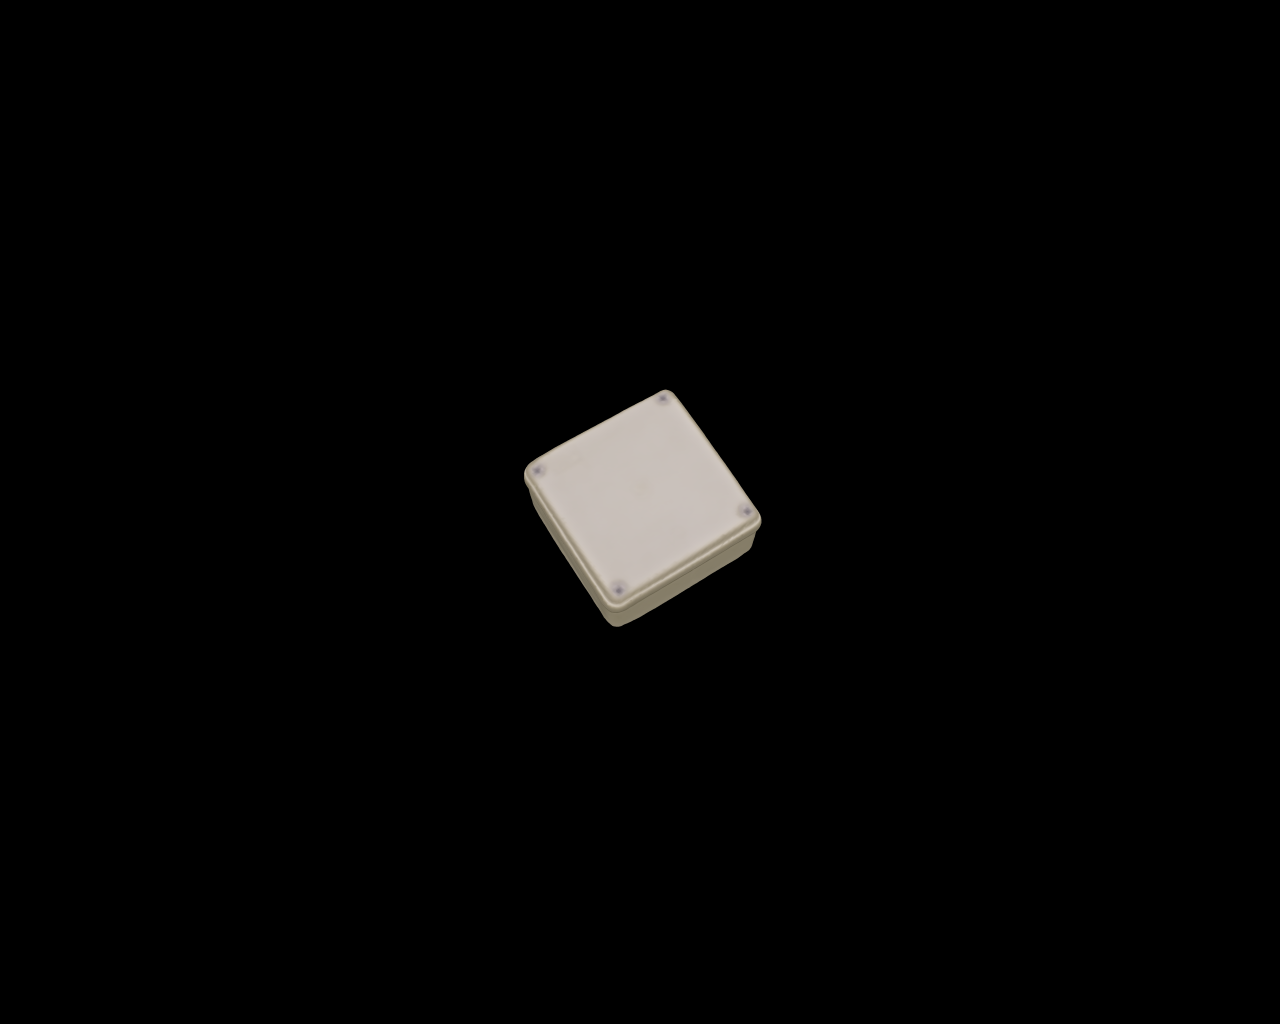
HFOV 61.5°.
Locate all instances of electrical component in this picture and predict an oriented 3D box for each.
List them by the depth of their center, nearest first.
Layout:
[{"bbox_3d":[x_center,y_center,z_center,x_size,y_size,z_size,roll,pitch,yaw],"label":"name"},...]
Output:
[{"bbox_3d":[0.001,-0.003,0.650,0.109,0.109,0.056,-30,-19,-12],"label":"electrical component"}]
